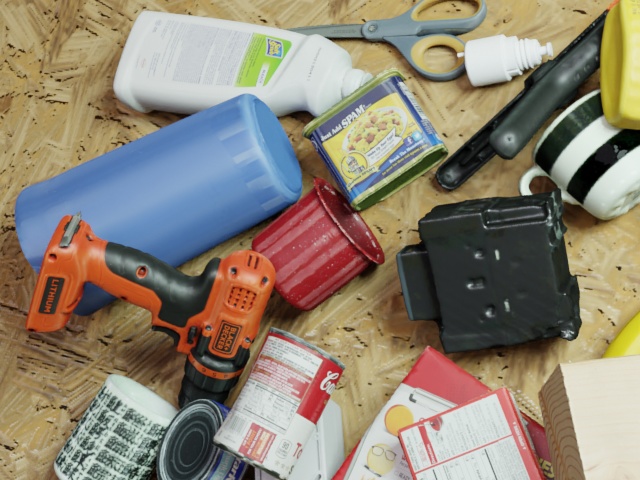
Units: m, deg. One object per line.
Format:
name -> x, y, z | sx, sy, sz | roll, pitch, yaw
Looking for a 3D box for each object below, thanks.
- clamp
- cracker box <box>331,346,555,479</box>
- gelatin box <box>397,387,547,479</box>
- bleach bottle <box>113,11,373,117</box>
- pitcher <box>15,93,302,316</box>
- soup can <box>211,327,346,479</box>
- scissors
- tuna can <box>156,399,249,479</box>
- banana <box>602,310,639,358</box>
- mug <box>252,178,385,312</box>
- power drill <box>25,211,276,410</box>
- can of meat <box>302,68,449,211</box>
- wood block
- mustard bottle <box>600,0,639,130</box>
clamp -> 0.181, -0.119, 0.872 | 0.036, 0.165, 0.209 | 47, 73, -3
cracker box -> 0.091, 0.217, 0.810 | 0.164, 0.072, 0.213 | 35, 89, 28
gelatin box -> 0.108, 0.157, 0.765 | 0.089, 0.030, 0.073 | -25, 66, 13
bleach bottle -> -0.070, -0.155, 1.016 | 0.251, 0.068, 0.102 | 13, 81, 25
pitcher -> -0.143, -0.042, 0.979 | 0.243, 0.145, 0.149 | -25, 75, 14
soup can -> -0.033, 0.128, 0.833 | 0.069, 0.068, 0.102 | 21, 76, 29
scissors -> 0.058, -0.179, 0.990 | 0.202, 0.016, 0.096 | -11, 69, 21
tuna can -> -0.097, 0.177, 0.888 | 0.086, 0.033, 0.086 | -29, 46, 34
banana -> 0.263, 0.078, 0.800 | 0.070, 0.037, 0.198 | 38, 92, 13
mug -> -0.006, 0.001, 0.926 | 0.081, 0.093, 0.117 | -39, 30, 14
power drill -> -0.146, 0.066, 0.897 | 0.057, 0.187, 0.185 | -86, 16, -57
can of meat -> 0.049, -0.085, 0.930 | 0.102, 0.057, 0.084 | -34, 77, 12
wood block -> 0.262, 0.123, 0.711 | 0.206, 0.090, 0.091 | -7, 69, -1
mustard bottle -> 0.310, -0.126, 0.799 | 0.191, 0.058, 0.096 | 4, 79, -6
